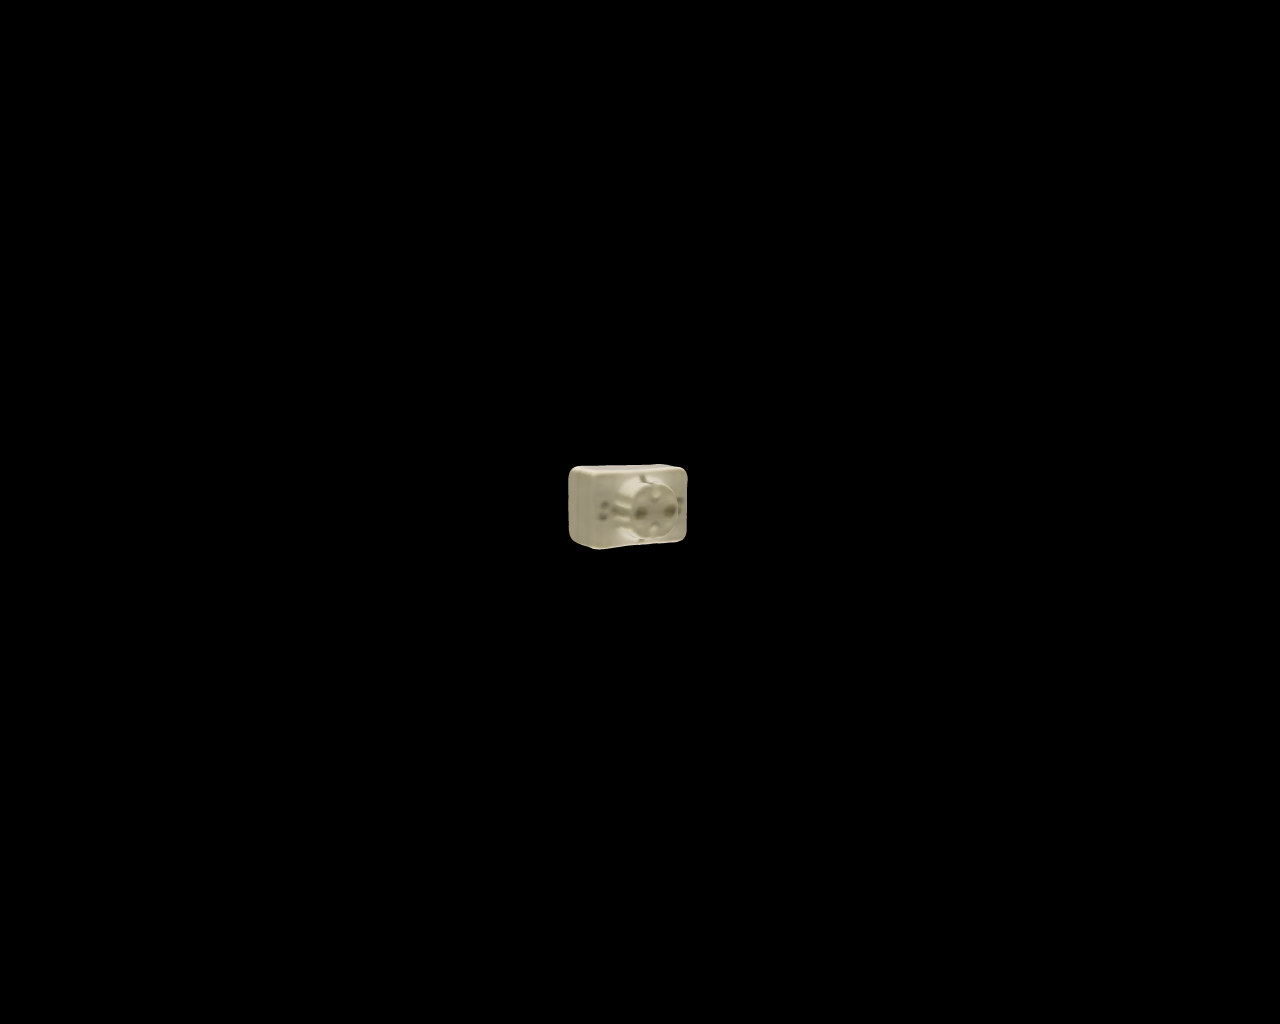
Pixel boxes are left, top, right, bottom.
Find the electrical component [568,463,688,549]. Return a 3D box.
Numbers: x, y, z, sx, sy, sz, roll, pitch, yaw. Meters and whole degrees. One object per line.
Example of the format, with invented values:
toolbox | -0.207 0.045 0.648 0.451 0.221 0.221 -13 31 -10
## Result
electrical component | 0.001 -0.003 0.650 0.066 0.047 0.077 -3 8 -26
